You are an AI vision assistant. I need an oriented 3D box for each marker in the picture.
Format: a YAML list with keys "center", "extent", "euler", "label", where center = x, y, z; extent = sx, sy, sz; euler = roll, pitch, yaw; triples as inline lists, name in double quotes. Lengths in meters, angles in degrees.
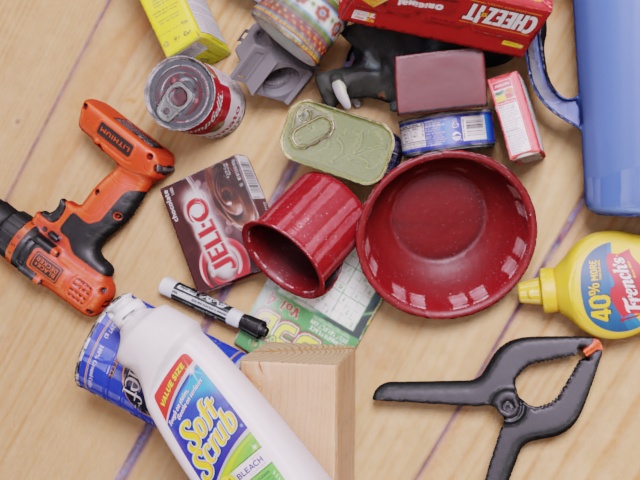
- center: [-0.103, 0.067, 1.041]
  extent: [0.121, 0.020, 0.020]
  euler: [23, 96, 19]
  label: "marker"

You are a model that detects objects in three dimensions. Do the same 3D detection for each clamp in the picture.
- center: [0.163, 0.147, 0.980]
  extent: [0.210, 0.036, 0.164]
  euler: [-44, 80, 7]
  label: "clamp"

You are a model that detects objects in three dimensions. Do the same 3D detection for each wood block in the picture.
- center: [-0.019, 0.205, 0.986]
  extent: [0.091, 0.090, 0.206]
  euler: [1, 96, 13]
  label: "wood block"

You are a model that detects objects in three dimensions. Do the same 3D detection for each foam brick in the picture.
- center: [0.103, -0.138, 0.921]
  extent: [0.078, 0.053, 0.051]
  euler: [-6, 101, 5]
  label: "foam brick"

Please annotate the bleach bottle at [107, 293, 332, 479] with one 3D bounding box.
- center: [-0.100, 0.154, 0.922]
  extent: [0.103, 0.068, 0.251]
  euler: [-43, 82, 14]
  label: "bleach bottle"

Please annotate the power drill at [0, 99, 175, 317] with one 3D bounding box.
- center: [-0.247, -0.044, 1.063]
  extent: [0.184, 0.057, 0.188]
  euler: [36, 101, 6]
  label: "power drill"

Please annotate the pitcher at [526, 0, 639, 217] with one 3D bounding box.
- center: [0.270, -0.143, 0.911]
  extent: [0.144, 0.149, 0.243]
  euler: [-3, 94, -30]
  label: "pitcher"

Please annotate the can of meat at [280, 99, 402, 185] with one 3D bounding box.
- center: [0.023, -0.088, 0.985]
  extent: [0.102, 0.084, 0.057]
  euler: [19, 95, 12]
  label: "can of meat"

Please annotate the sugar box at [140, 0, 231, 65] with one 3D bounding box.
- center: [-0.151, -0.253, 1.019]
  extent: [0.048, 0.093, 0.176]
  euler: [-29, 84, 11]
  label: "sugar box"

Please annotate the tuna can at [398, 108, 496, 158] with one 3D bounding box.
- center: [0.115, -0.096, 0.963]
  extent: [0.086, 0.086, 0.034]
  euler: [-7, 91, 13]
  label: "tuna can"

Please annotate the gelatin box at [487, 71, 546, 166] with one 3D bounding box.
- center: [0.175, -0.106, 0.948]
  extent: [0.030, 0.089, 0.073]
  euler: [-16, 87, 15]
  label: "gelatin box"

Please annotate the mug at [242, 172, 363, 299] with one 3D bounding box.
- center: [-0.006, 0.001, 0.971]
  extent: [0.093, 0.117, 0.081]
  euler: [17, 53, 39]
  label: "mug"

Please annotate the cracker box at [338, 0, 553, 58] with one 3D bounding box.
- center: [0.104, -0.271, 0.897]
  extent: [0.164, 0.072, 0.213]
  euler: [9, 60, -12]
  label: "cracker box"

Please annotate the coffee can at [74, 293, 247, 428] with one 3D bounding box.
- center: [-0.146, 0.126, 1.017]
  extent: [0.140, 0.102, 0.103]
  euler: [26, 96, 11]
  label: "coffee can"

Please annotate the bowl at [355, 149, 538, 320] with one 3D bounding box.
- center: [0.111, -0.011, 0.964]
  extent: [0.162, 0.055, 0.162]
  euler: [-1, 112, -2]
  label: "bowl"

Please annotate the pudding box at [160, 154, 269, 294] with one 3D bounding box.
- center: [-0.093, -0.015, 1.030]
  extent: [0.090, 0.039, 0.113]
  euler: [-22, 84, 20]
  label: "pudding box"

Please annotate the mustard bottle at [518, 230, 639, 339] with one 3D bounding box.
- center: [0.272, 0.038, 0.943]
  extent: [0.192, 0.058, 0.096]
  euler: [-6, 94, 13]
  label: "mustard bottle"

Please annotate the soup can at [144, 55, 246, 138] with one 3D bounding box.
- center: [-0.116, -0.133, 1.007]
  extent: [0.068, 0.102, 0.068]
  euler: [0, 91, 13]
  label: "soup can"
